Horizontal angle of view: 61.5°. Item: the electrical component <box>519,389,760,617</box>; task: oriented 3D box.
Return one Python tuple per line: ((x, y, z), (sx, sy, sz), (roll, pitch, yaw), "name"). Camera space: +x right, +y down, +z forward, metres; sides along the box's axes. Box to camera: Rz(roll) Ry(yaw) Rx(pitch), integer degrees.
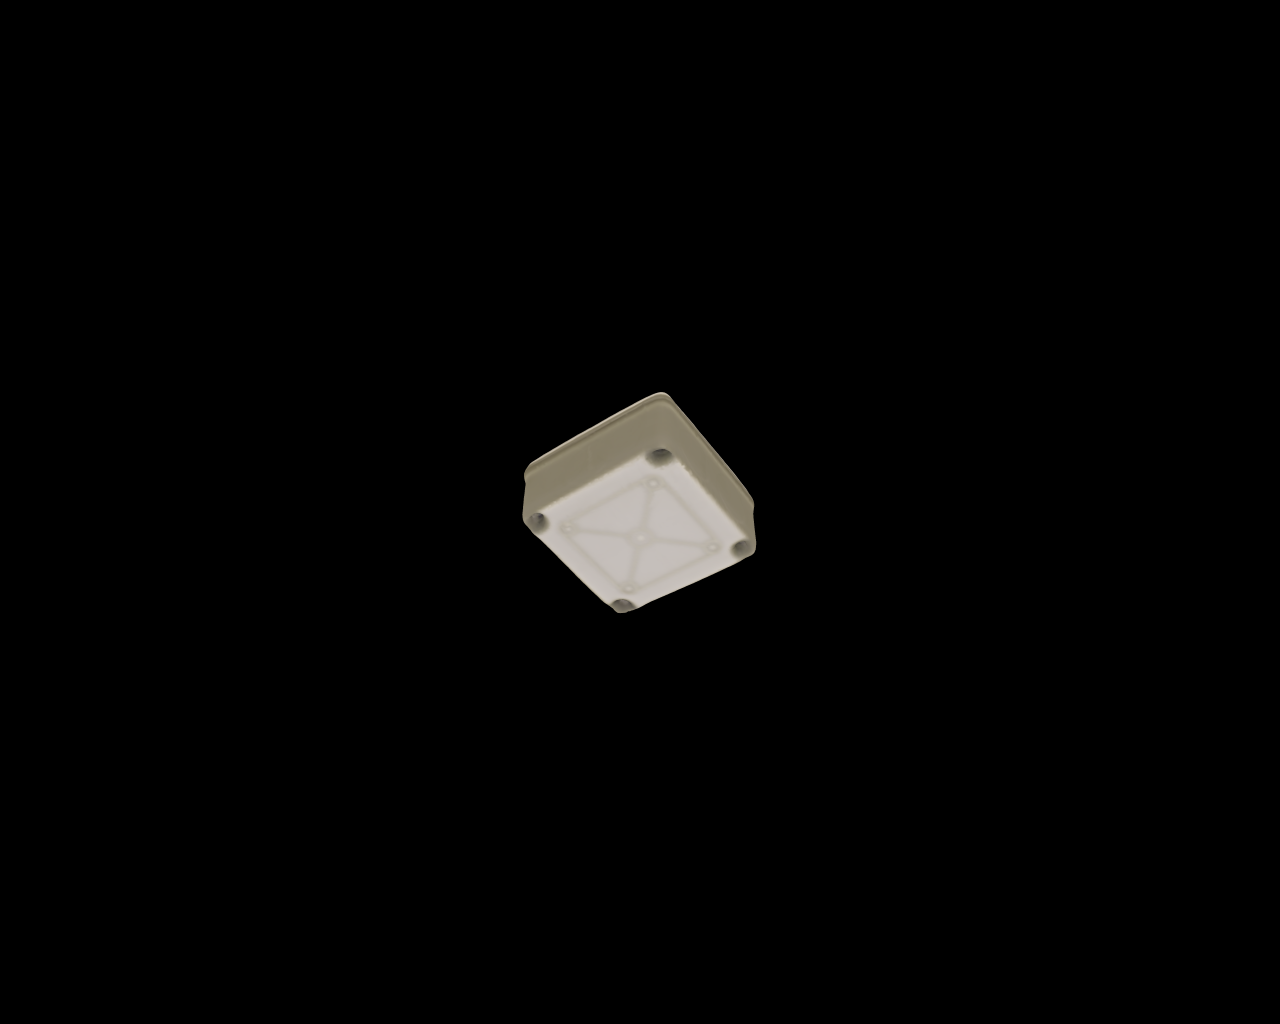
((0.001, -0.003, 0.650), (0.108, 0.056, 0.108), (-27, -53, 22), "electrical component")
